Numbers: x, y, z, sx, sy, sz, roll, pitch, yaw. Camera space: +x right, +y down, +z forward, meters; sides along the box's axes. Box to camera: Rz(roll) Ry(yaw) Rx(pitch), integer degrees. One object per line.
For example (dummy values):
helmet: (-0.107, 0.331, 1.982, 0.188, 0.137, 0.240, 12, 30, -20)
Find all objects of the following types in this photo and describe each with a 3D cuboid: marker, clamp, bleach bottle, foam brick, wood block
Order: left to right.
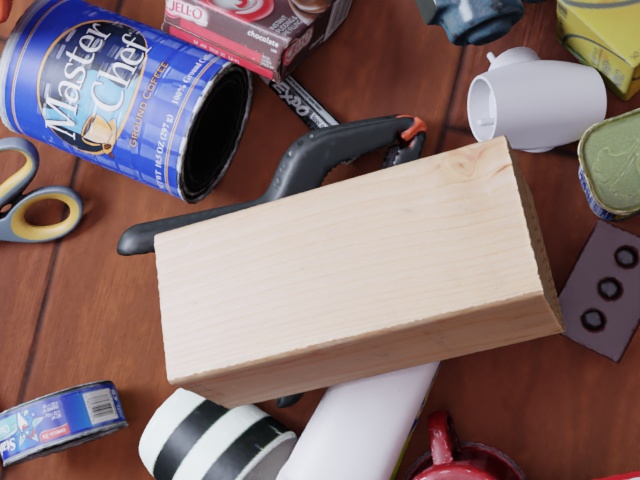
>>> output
marker: (-0.017, -0.100, 0.741, 0.020, 0.020, 0.121, -45, 79, 5)
clamp: (-0.005, 0.001, 0.709, 0.210, 0.036, 0.164, -38, 108, -4)
wood block: (0.021, 0.024, 0.602, 0.206, 0.090, 0.091, -15, 67, 15)
bleach bottle: (0.055, 0.058, 0.672, 0.068, 0.102, 0.251, 26, 91, 6)
foam brick: (0.181, 0.032, 0.674, 0.053, 0.051, 0.078, 27, 91, 12)

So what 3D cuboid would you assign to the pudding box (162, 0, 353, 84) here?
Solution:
pudding box: (-0.038, -0.156, 0.706, 0.090, 0.113, 0.039, 26, 129, 11)

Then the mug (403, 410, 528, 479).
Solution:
mug: (0.087, 0.165, 0.668, 0.093, 0.081, 0.117, -11, 84, 10)

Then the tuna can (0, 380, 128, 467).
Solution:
tuna can: (-0.176, 0.124, 0.723, 0.086, 0.086, 0.034, -21, 81, 9)

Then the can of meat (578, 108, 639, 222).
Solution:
can of meat: (0.211, -0.050, 0.658, 0.102, 0.084, 0.057, -19, 82, 10)

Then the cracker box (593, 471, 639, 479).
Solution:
cracker box: (0.176, 0.218, 0.598, 0.213, 0.072, 0.164, -10, 111, -4)

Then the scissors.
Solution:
scissors: (-0.248, 0.004, 0.776, 0.096, 0.016, 0.202, 27, 124, -27)

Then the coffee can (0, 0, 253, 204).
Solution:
coffee can: (-0.130, -0.097, 0.722, 0.140, 0.102, 0.103, 22, 90, 12)

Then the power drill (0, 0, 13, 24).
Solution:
power drill: (-0.204, -0.190, 0.709, 0.184, 0.187, 0.057, -3, 115, 13)
